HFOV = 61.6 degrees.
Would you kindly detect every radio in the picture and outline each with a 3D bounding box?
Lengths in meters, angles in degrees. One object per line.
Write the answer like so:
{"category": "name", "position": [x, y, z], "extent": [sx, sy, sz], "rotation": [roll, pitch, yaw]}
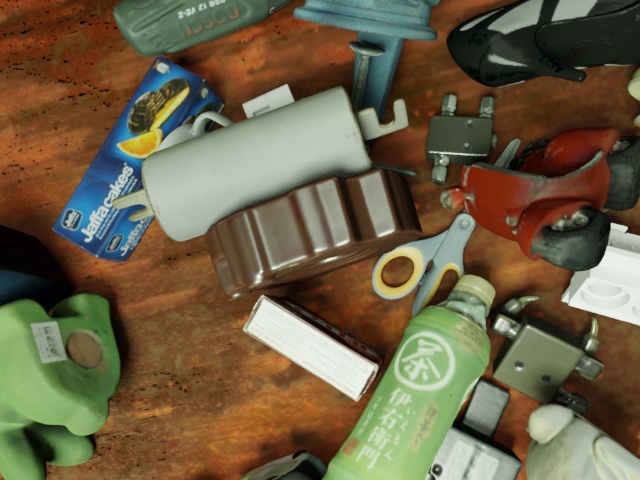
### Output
{"category": "radio", "position": [-0.361, 0.083, 0.504], "extent": [0.229, 0.131, 0.073], "rotation": [-40, 77, 1]}

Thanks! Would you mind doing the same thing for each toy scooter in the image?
{"category": "toy scooter", "position": [0.184, -0.044, 0.449], "extent": [0.135, 0.075, 0.184], "rotation": [15, 39, 38]}

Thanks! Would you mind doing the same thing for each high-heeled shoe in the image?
{"category": "high-heeled shoe", "position": [0.245, -0.216, 0.507], "extent": [0.249, 0.086, 0.145], "rotation": [-36, 46, -15]}

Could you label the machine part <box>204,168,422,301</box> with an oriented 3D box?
{"category": "machine part", "position": [-0.001, -0.001, 0.443], "extent": [0.179, 0.179, 0.056], "rotation": [-19, 82, 5]}

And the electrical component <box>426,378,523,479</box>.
{"category": "electrical component", "position": [0.130, 0.181, 0.457], "extent": [0.075, 0.047, 0.119], "rotation": [28, 88, 11]}

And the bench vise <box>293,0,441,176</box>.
{"category": "bench vise", "position": [0.052, -0.183, 0.482], "extent": [0.129, 0.223, 0.240], "rotation": [16, 114, 15]}

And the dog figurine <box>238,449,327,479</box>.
{"category": "dog figurine", "position": [-0.047, 0.309, 0.437], "extent": [0.192, 0.108, 0.219], "rotation": [-22, 83, 2]}

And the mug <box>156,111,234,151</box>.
{"category": "mug", "position": [-0.093, -0.059, 0.508], "extent": [0.107, 0.081, 0.109], "rotation": [33, 116, 7]}

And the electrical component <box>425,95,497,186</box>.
{"category": "electrical component", "position": [0.134, -0.094, 0.506], "extent": [0.063, 0.021, 0.094], "rotation": [8, 72, 16]}

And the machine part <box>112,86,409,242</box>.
{"category": "machine part", "position": [-0.048, -0.059, 0.429], "extent": [0.243, 0.079, 0.079], "rotation": [-19, 79, 6]}

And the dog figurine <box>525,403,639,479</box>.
{"category": "dog figurine", "position": [0.187, 0.240, 0.403], "extent": [0.172, 0.121, 0.190], "rotation": [38, 92, 17]}

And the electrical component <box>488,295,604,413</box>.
{"category": "electrical component", "position": [0.193, 0.094, 0.465], "extent": [0.102, 0.045, 0.078], "rotation": [21, 114, 12]}

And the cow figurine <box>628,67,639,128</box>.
{"category": "cow figurine", "position": [0.346, -0.084, 0.448], "extent": [0.127, 0.085, 0.195], "rotation": [-45, 75, 6]}

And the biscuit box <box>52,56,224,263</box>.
{"category": "biscuit box", "position": [-0.179, -0.077, 0.538], "extent": [0.063, 0.059, 0.202], "rotation": [29, 86, 12]}

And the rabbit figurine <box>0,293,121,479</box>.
{"category": "rabbit figurine", "position": [-0.270, 0.146, 0.507], "extent": [0.170, 0.121, 0.159], "rotation": [-30, 85, 21]}

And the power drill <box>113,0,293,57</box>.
{"category": "power drill", "position": [-0.116, -0.295, 0.504], "extent": [0.232, 0.207, 0.086], "rotation": [-31, 46, 1]}
